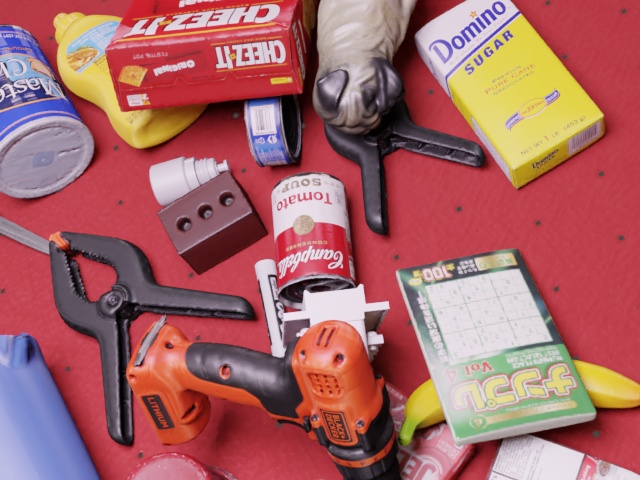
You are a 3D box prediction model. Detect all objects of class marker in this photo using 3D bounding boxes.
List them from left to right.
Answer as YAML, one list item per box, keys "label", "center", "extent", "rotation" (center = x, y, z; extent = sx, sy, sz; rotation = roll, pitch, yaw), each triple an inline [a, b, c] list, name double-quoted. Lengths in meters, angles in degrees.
- label: "marker"
  center: [-0.037, 0.074, 0.923]
  extent: [0.020, 0.020, 0.121]
  rotation: [-16, 63, 7]

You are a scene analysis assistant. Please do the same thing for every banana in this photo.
- label: "banana"
  center: [0.148, 0.120, 0.829]
  extent: [0.197, 0.037, 0.069]
  rotation: [-10, 44, -7]

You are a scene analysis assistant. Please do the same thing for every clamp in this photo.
- label: "clamp"
  center: [-0.181, 0.070, 0.955]
  extent: [0.210, 0.036, 0.164]
  rotation: [35, 80, 25]
- label: "clamp"
  center: [0.050, -0.083, 0.959]
  extent: [0.120, 0.039, 0.172]
  rotation: [-40, 56, -14]

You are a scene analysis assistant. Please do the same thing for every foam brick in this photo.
- label: "foam brick"
  center: [-0.096, -0.015, 0.961]
  extent: [0.078, 0.051, 0.053]
  rotation: [-31, 62, -1]

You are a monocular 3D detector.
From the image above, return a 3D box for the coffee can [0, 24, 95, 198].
- label: "coffee can"
  center: [-0.294, -0.125, 1.036]
  extent: [0.103, 0.102, 0.140]
  rotation: [-33, 62, -1]

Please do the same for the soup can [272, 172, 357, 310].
- label: "soup can"
  center: [-0.006, 0.001, 0.921]
  extent: [0.068, 0.068, 0.102]
  rotation: [-10, 63, 10]

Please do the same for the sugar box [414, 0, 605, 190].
- label: "sugar box"
  center: [0.166, -0.140, 0.951]
  extent: [0.093, 0.048, 0.176]
  rotation: [-31, 63, 0]

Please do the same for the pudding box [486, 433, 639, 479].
- label: "pudding box"
  center: [0.177, 0.201, 0.797]
  extent: [0.114, 0.039, 0.090]
  rotation: [17, 72, 23]

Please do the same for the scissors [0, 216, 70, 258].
- label: "scissors"
  center: [-0.326, -0.037, 1.050]
  extent: [0.202, 0.016, 0.096]
  rotation: [13, 48, 4]

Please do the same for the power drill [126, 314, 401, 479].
- label: "power drill"
  center: [-0.036, 0.126, 0.787]
  extent: [0.188, 0.184, 0.057]
  rotation: [3, 42, 22]

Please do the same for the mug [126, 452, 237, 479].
- label: "mug"
  center: [-0.106, 0.225, 0.837]
  extent: [0.093, 0.081, 0.117]
  rotation: [-21, 62, 5]

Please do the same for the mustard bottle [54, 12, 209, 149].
- label: "mustard bottle"
  center: [-0.203, -0.172, 1.056]
  extent: [0.096, 0.058, 0.192]
  rotation: [-38, 61, -22]

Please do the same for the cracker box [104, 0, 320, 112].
- label: "cracker box"
  center: [-0.090, -0.204, 0.981]
  extent: [0.164, 0.072, 0.213]
  rotation: [-5, 34, 10]

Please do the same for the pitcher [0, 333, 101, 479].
- label: "pitcher"
  center: [-0.247, 0.210, 0.868]
  extent: [0.145, 0.149, 0.243]
  rotation: [-28, 64, -16]

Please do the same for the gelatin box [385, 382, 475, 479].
- label: "gelatin box"
  center: [0.067, 0.168, 0.846]
  extent: [0.089, 0.030, 0.073]
  rotation: [34, 79, 26]

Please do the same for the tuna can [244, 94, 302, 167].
- label: "tuna can"
  center: [-0.041, -0.110, 0.970]
  extent: [0.034, 0.086, 0.086]
  rotation: [-4, 65, 12]
